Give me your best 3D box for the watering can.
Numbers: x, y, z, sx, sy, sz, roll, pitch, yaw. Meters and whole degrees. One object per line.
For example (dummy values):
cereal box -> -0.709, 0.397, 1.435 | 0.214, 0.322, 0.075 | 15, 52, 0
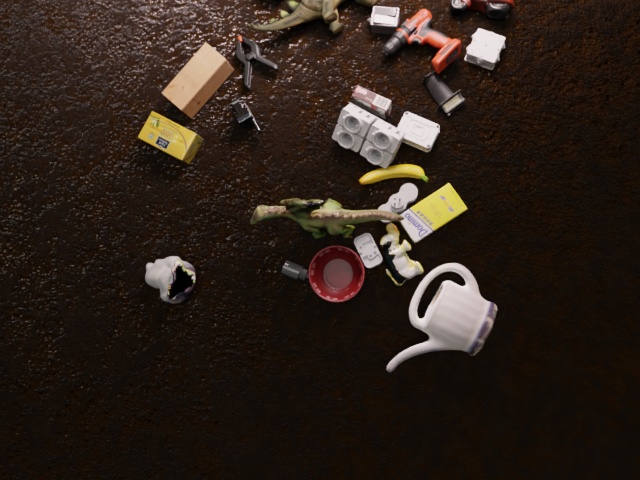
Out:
watering can -> 0.337, 0.238, 1.392 | 0.225, 0.103, 0.348 | 26, 87, 9

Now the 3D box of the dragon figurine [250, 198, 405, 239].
dragon figurine -> 0.004, -0.070, 1.400 | 0.409, 0.242, 0.123 | -3, 84, 21

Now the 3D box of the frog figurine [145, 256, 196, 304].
frog figurine -> -0.451, 0.118, 1.542 | 0.159, 0.123, 0.137 | -1, 93, 44
